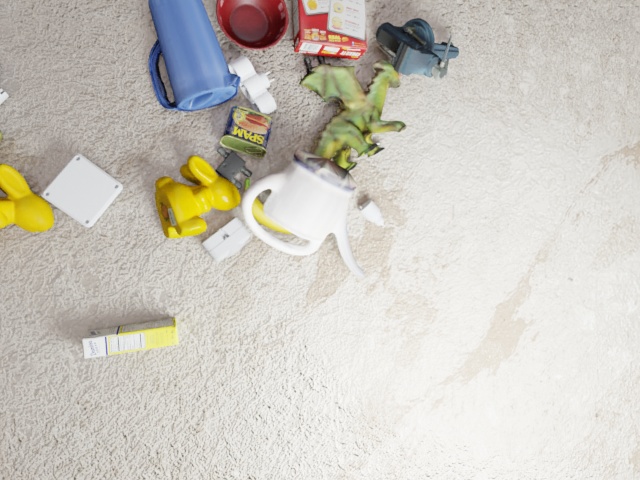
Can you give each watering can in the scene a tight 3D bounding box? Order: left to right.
[{"bbox_3d":[0.003,-0.056,1.119,0.345,0.106,0.222,26,103,-24],"label":"watering can"}]

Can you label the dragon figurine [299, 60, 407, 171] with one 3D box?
[{"bbox_3d":[0.040,-0.288,1.194,0.413,0.121,0.243,-30,88,-14],"label":"dragon figurine"}]
